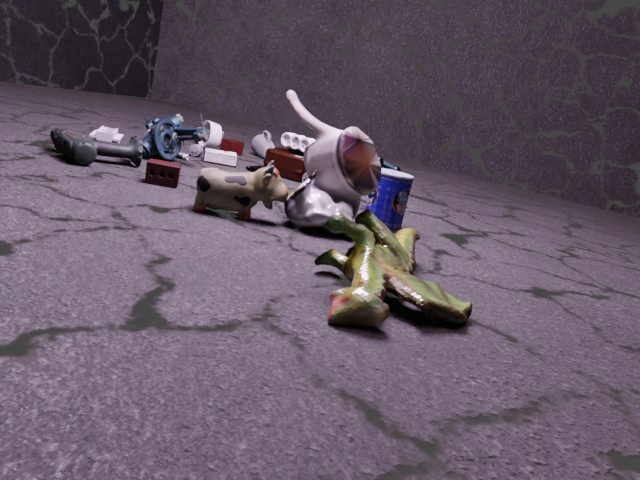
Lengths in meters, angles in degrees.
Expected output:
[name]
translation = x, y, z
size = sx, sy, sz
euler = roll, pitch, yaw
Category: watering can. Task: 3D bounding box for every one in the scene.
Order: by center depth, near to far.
[watering can]
translation = 0.024, -0.206, 1.195
size = 0.105, 0.346, 0.223
euler = -23, 7, -34

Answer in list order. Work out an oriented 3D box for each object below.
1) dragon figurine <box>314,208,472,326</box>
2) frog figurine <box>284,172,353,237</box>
[dragon figurine]
translation = 0.136, 0.059, 0.832
size = 0.412, 0.120, 0.246
euler = -8, 42, -48
[frog figurine]
translation = 0.003, -0.057, 1.136
size = 0.159, 0.122, 0.138
euler = 48, 3, -4
